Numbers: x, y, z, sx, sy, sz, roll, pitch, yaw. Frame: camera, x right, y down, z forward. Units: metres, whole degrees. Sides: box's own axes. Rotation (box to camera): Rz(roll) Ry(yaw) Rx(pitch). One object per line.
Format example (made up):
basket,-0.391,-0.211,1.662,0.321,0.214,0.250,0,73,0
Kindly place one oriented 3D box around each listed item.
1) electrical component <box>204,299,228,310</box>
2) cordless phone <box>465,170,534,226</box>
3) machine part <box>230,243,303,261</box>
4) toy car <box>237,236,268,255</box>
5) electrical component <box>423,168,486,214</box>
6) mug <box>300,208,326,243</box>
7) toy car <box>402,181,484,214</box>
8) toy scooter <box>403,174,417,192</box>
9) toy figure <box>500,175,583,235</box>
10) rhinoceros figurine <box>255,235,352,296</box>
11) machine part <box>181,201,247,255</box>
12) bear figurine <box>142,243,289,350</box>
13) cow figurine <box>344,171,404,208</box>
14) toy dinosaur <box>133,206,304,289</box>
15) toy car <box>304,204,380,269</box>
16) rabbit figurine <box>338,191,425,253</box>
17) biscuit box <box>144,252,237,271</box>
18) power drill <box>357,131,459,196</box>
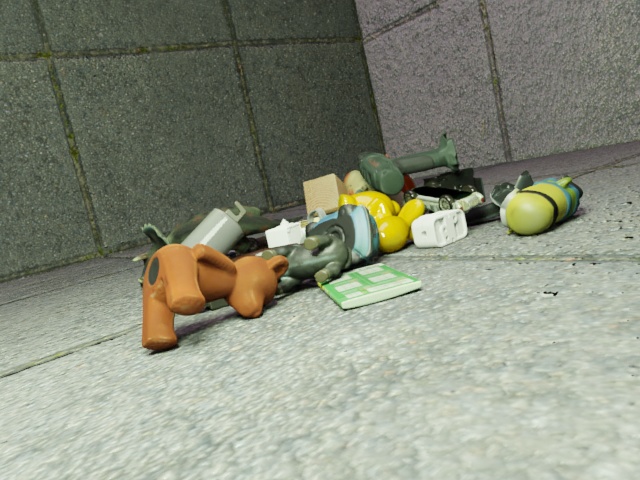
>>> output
electrical component,-0.160,0.083,0.872,0.102,0.045,0.078,-15,9,-21
cordless phone,0.342,-0.060,1.062,0.184,0.088,0.146,-22,4,21
machine part,-0.103,0.048,1.008,0.179,0.056,0.179,-13,5,1
toy car,-0.126,0.004,1.410,0.202,0.053,0.089,-17,-8,-26
electrical component,0.304,-0.098,1.200,0.134,0.114,0.058,-17,10,-21
mug,-0.002,-0.003,1.065,0.081,0.109,0.107,-22,-3,-30
toy car,0.243,-0.080,1.085,0.073,0.056,0.202,-23,19,-22
toy scooter,0.209,-0.113,1.406,0.075,0.135,0.184,-5,12,44
toy figure,0.382,-0.061,0.908,0.180,0.082,0.089,-14,5,-31
rhinoceros figurine,-0.043,0.036,0.849,0.190,0.073,0.112,-17,6,30
machine part,-0.222,0.026,0.996,0.243,0.079,0.079,-50,21,-20
bear figurine,-0.132,0.075,0.721,0.195,0.132,0.120,17,-51,-36
cow figurine,0.141,-0.094,1.272,0.085,0.195,0.127,-53,3,44
toy dinosaur,-0.245,-0.017,1.247,0.405,0.131,0.192,-21,-5,3
toy car,0.049,0.006,0.947,0.103,0.109,0.162,11,-24,-43
rabbit figurine,0.126,-0.022,1.047,0.162,0.121,0.173,-4,19,-10
biscuit box,-0.263,0.070,1.103,0.203,0.059,0.063,-10,8,27
power drill,0.189,-0.176,1.181,0.207,0.085,0.232,-10,24,3
